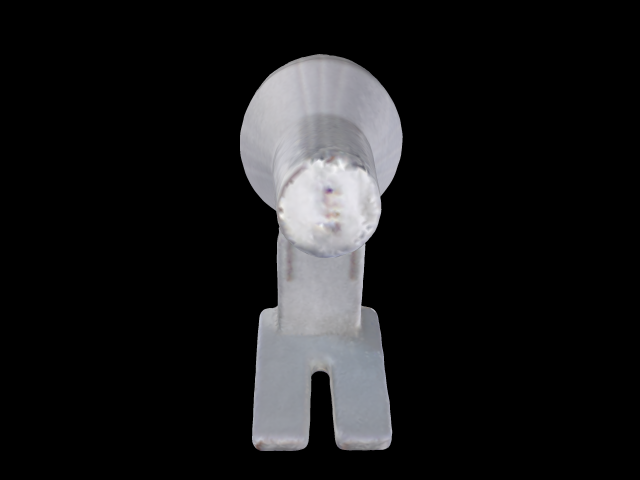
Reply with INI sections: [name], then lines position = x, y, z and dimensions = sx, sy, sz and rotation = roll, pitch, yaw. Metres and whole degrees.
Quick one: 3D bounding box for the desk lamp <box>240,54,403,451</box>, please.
[desk lamp]
position = 0.004, 0.001, 0.400
dimensions = 0.118, 0.214, 0.203
rotation = -2, 40, -2
